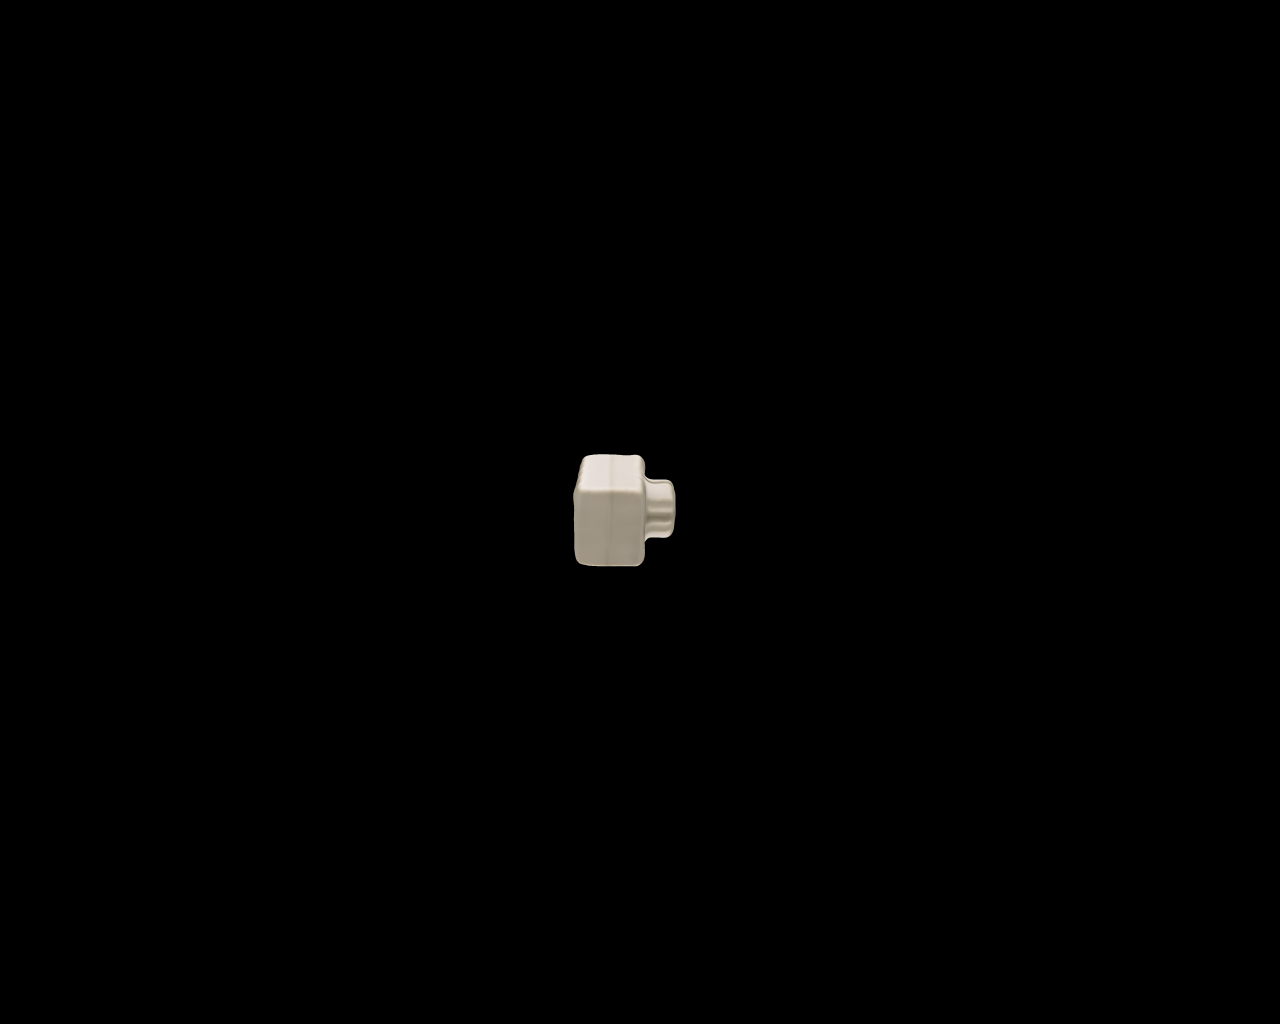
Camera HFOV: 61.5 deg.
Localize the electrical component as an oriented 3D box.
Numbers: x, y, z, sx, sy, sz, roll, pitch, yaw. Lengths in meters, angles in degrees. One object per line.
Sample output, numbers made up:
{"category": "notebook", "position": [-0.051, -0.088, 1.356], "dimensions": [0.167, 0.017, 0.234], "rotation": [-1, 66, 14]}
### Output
{"category": "electrical component", "position": [0.001, -0.003, 0.650], "dimensions": [0.076, 0.047, 0.083], "rotation": [0, 17, 0]}
